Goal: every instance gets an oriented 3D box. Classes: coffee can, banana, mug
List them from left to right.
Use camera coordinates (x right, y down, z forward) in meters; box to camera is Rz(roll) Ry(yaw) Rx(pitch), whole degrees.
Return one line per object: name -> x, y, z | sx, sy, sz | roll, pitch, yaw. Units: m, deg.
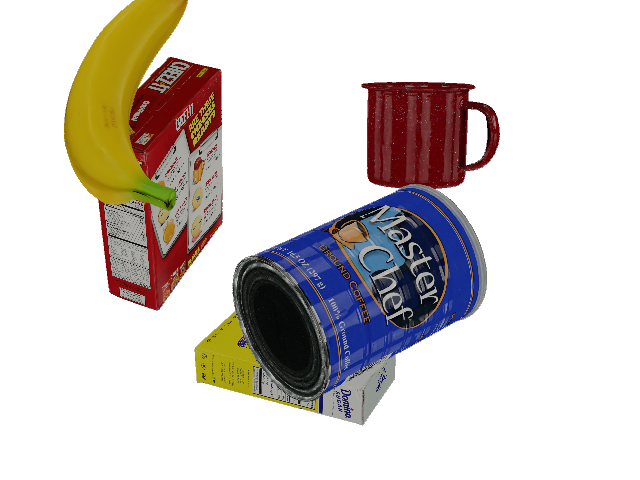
banana -> -0.118, -0.088, 0.647 | 0.069, 0.198, 0.037 | 1, -39, -6
coffee can -> 0.027, 0.033, 0.720 | 0.140, 0.103, 0.103 | -24, 13, -30
mug -> 0.090, -0.086, 0.872 | 0.117, 0.081, 0.093 | 6, 12, 26

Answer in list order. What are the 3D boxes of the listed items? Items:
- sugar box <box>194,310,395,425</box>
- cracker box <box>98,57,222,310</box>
sugar box -> -0.024, 0.119, 1.034 | 0.176, 0.048, 0.093 | 8, 25, 21
cracker box -> -0.168, -0.060, 1.131 | 0.072, 0.214, 0.164 | 16, 43, 15
